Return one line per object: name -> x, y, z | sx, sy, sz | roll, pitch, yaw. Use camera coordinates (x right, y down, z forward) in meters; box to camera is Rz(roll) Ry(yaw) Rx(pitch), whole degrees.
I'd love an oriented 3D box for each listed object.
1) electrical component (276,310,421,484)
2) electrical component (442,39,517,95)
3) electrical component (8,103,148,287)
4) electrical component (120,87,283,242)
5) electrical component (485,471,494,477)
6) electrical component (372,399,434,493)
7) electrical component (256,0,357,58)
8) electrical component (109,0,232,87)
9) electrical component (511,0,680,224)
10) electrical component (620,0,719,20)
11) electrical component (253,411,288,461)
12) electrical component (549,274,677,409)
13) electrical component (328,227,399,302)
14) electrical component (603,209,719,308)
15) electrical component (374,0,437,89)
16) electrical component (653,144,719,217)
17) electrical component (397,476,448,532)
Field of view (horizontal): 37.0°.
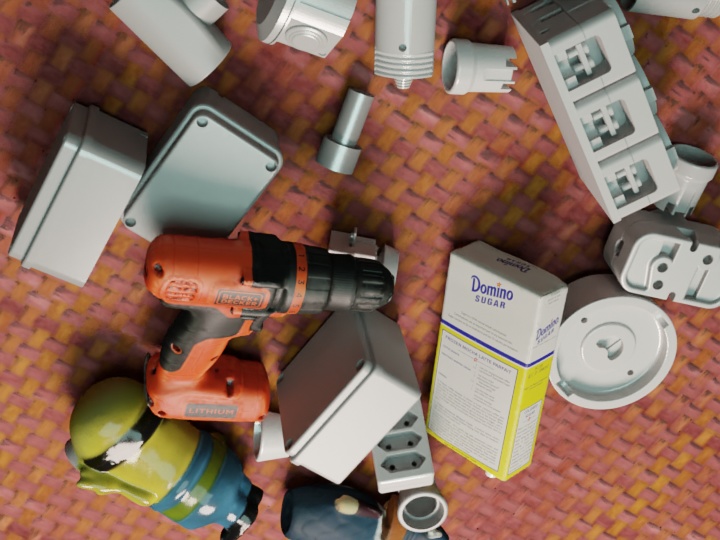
electrical component -> -0.012, 0.095, 0.866 | 0.056, 0.108, 0.108 | 33, 110, -24
electrical component -> 0.088, -0.148, 0.789 | 0.046, 0.040, 0.040 | 0, 118, -14
electrical component -> -0.205, -0.055, 0.782 | 0.057, 0.078, 0.113 | 24, 112, -21
electrical component -> -0.118, -0.067, 0.797 | 0.078, 0.057, 0.113 | 32, 110, -21
electrical component -> 0.121, 0.158, 0.957 | 0.035, 0.035, 0.061 | 1, 120, -7
electrical component -> 0.033, 0.148, 0.924 | 0.047, 0.083, 0.075 | -9, 157, -2
electrical component -> -0.036, -0.187, 0.732 | 0.051, 0.080, 0.080 | 16, 115, -20
electrical component -> -0.118, -0.181, 0.745 | 0.079, 0.043, 0.077 | -40, 115, 14
electrical component -> 0.175, -0.124, 0.783 | 0.062, 0.089, 0.150 | -26, 117, 7
electrical component -> 0.234, -0.203, 0.774 | 0.081, 0.043, 0.043 | 5, 117, -9
electrical component -> -0.056, 0.143, 0.926 | 0.065, 0.044, 0.044 | 5, 117, -14
electrical component -> 0.201, 0.055, 0.896 | 0.108, 0.060, 0.108 | -3, 118, -5
electrical component -> 0.000, 0.000, 0.854 | 0.055, 0.048, 0.066 | 10, 116, -3
electrical component -> 0.250, -0.012, 0.867 | 0.095, 0.059, 0.053 | 12, 116, -12
electrical component -> 0.032, -0.170, 0.769 | 0.043, 0.043, 0.081 | -2, 118, -6
electrical component -> 0.255, -0.070, 0.850 | 0.040, 0.040, 0.046 | 9, 122, -11
electrical component -> 0.051, 0.193, 0.949 | 0.044, 0.065, 0.044 | -3, 117, -5
